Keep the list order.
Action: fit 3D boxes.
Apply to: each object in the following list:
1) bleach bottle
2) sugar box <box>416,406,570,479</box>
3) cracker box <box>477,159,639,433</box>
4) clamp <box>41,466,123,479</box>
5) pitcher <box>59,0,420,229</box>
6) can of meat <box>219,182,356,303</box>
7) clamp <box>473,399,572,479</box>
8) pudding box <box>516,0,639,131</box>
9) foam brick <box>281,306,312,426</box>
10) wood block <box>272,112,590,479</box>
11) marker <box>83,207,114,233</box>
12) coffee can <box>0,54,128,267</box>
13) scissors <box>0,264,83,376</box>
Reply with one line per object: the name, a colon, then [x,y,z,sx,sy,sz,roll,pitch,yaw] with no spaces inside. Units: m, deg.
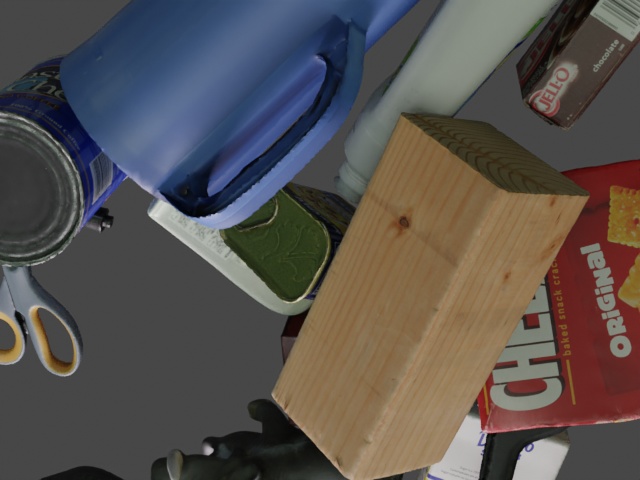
bleach bottle: [0.090,-0.123,0.674,0.068,0.102,0.251,38,120,0]
sugar box: [0.119,0.206,0.832,0.093,0.048,0.176,18,111,0]
cracker box: [0.201,0.032,0.694,0.214,0.072,0.164,-9,83,12]
clamp: [-0.158,0.222,0.884,0.171,0.039,0.120,18,113,1]
pitcher: [-0.030,-0.130,0.658,0.243,0.145,0.149,-39,100,18]
can of meat: [-0.005,0.001,0.717,0.102,0.083,0.057,42,110,38]
clamp: [0.116,0.112,0.760,0.164,0.036,0.210,41,89,-1]
pudding box: [0.167,-0.131,0.653,0.039,0.090,0.114,33,113,-8]
foam brick: [0.002,0.094,0.797,0.053,0.051,0.078,-1,113,9]
wood block: [0.062,0.037,0.655,0.091,0.090,0.206,43,119,36]
marker: [-0.212,-0.029,0.794,0.121,0.020,0.020,16,115,1]
coffee can: [-0.183,-0.057,0.710,0.103,0.140,0.103,3,114,7]
scissors: [-0.246,0.024,0.813,0.096,0.016,0.201,-12,117,18]
